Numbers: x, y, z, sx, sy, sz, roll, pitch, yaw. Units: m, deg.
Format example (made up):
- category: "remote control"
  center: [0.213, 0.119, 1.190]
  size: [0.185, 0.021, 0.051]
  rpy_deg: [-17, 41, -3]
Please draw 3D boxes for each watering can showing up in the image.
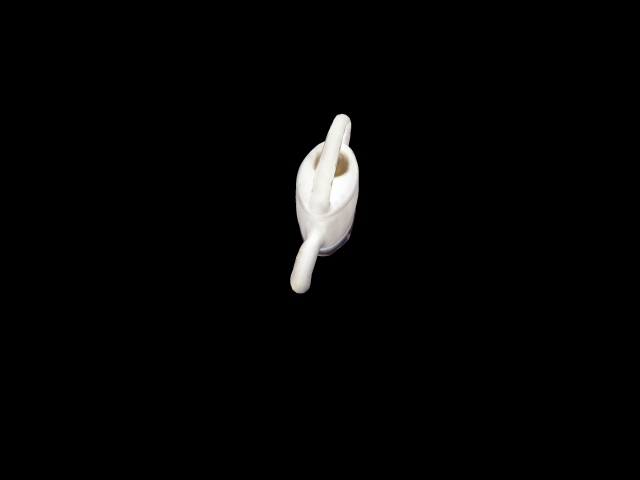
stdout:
- category: "watering can"
  center: [0.003, -0.043, 0.850]
  size: [0.104, 0.355, 0.219]
  rpy_deg: [11, -28, 6]
